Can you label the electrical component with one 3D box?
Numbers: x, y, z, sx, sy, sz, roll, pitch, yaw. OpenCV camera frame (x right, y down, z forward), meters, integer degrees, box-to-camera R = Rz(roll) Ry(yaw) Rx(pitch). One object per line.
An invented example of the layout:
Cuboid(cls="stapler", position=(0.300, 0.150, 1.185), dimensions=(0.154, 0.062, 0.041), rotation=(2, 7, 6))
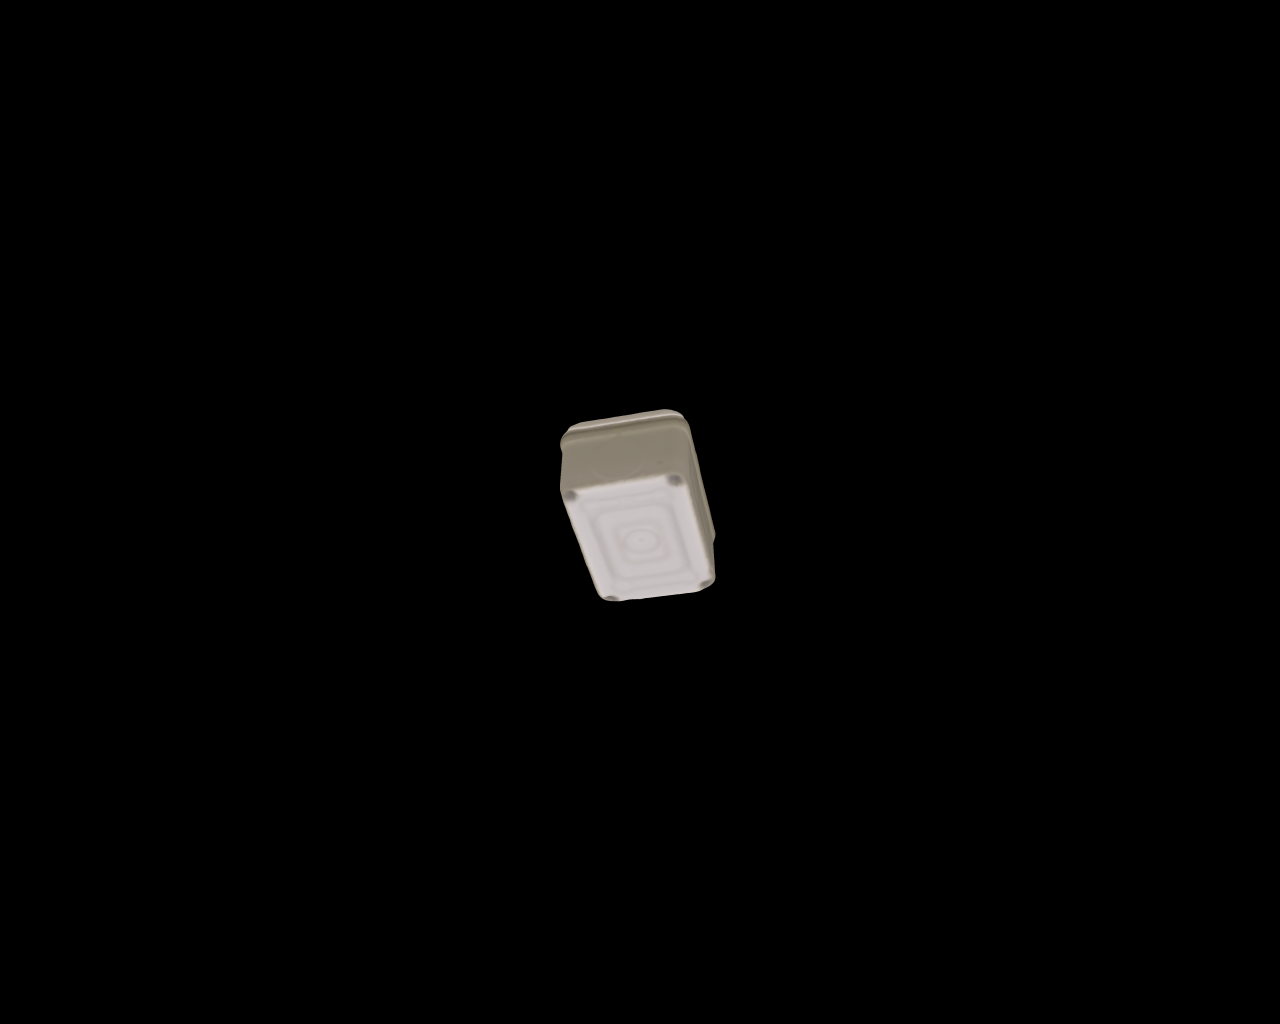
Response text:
Cuboid(cls="electrical component", position=(0.001, -0.003, 0.650), dimensions=(0.078, 0.057, 0.113), rotation=(-8, -43, 9))
